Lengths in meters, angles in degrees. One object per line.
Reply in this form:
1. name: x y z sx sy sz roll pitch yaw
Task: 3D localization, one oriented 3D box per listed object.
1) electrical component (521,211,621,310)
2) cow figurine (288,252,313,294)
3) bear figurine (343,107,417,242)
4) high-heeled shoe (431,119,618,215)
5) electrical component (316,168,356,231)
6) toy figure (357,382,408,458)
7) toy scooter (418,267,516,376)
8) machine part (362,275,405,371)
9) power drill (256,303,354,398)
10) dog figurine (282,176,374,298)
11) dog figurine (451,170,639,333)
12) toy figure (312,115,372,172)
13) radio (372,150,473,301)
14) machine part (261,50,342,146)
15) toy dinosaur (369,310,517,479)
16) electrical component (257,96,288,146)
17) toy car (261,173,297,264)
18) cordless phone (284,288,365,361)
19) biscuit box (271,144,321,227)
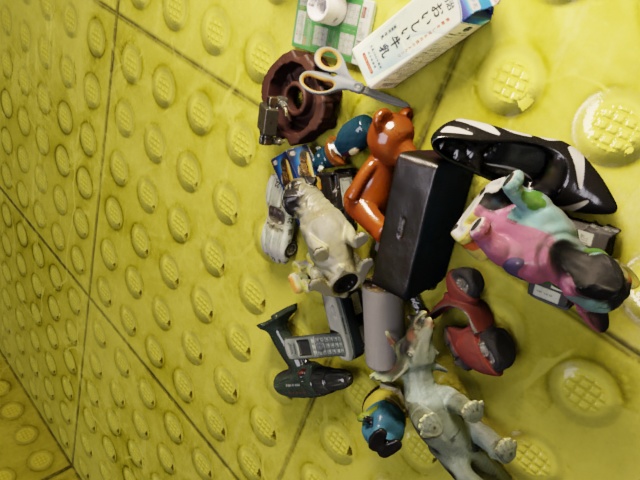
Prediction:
1. electrical component: 0.346 0.030 0.765 0.115 0.058 0.134 27 119 38
2. cow figurine: -0.001 0.060 1.081 0.167 0.098 0.068 -34 77 61
3. bear figurine: 0.120 -0.114 0.898 0.132 0.120 0.195 40 120 23
4. high-heeled shoe: 0.273 -0.098 0.735 0.249 0.145 0.086 37 125 32
5. electrical component: 0.038 -0.074 1.011 0.048 0.075 0.119 2 107 43
6. toy figure: 0.113 0.324 0.983 0.089 0.180 0.082 -24 100 16
7. toy scooter: 0.233 0.142 0.890 0.135 0.075 0.184 -30 78 43
8. machine part: 0.118 0.153 0.983 0.079 0.079 0.243 14 117 40
9. power drill: -0.041 0.245 1.177 0.232 0.086 0.207 -34 86 45
10. dog figurine: 0.001 -0.005 0.967 0.191 0.121 0.172 -124 30 -43
11. dog figurine: 0.294 0.021 0.700 0.219 0.191 0.108 38 88 2
12. toy figure: 0.042 -0.172 0.990 0.057 0.064 0.154 37 141 -17
13. radio: 0.166 -0.028 0.863 0.073 0.131 0.229 28 120 35
14. machine part: -0.038 -0.273 1.038 0.180 0.056 0.179 14 111 41
15. toy dinosaur: 0.218 0.316 0.913 0.404 0.131 0.192 59 171 -17
16. electrical component: -0.091 -0.227 1.036 0.078 0.045 0.102 -130 45 -63
17. toy car: -0.084 -0.043 1.142 0.074 0.056 0.201 26 118 35
18. cordless phone: 0.001 0.169 1.072 0.184 0.089 0.146 -13 93 29
19. biscuit box: -0.022 -0.081 1.056 0.063 0.059 0.202 -21 93 50
